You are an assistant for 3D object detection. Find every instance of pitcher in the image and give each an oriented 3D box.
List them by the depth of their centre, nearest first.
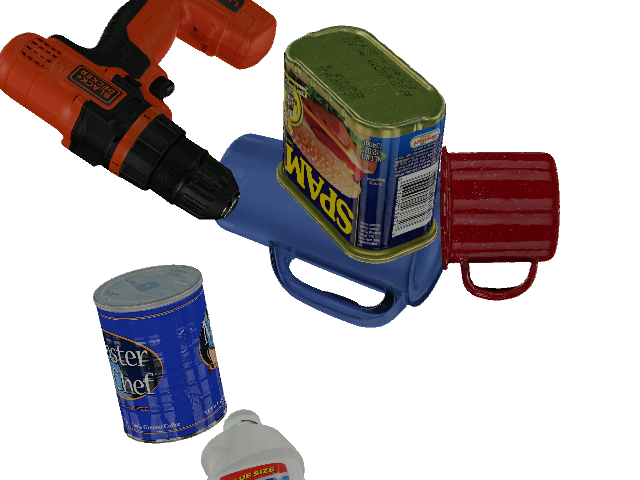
[{"bbox_3d":[0.009,-0.021,1.098,0.243,0.145,0.149,18,25,21],"label":"pitcher"}]

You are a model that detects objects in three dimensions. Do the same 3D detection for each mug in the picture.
[{"bbox_3d":[0.131,-0.013,0.789,0.081,0.117,0.093,-1,-19,4],"label":"mug"}]

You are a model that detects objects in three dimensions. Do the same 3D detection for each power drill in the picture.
[{"bbox_3d":[-0.105,-0.114,0.751,0.184,0.187,0.057,35,-44,-1],"label":"power drill"}]

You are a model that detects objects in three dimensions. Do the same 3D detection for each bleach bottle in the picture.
[{"bbox_3d":[-0.052,0.209,0.740,0.102,0.068,0.251,-7,31,-6],"label":"bleach bottle"}]

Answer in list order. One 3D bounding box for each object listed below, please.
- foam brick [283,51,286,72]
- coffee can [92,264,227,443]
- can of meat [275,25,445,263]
[{"bbox_3d":[0.015,-0.136,0.913,0.078,0.051,0.053,-8,17,-29],"label":"foam brick"},{"bbox_3d":[-0.151,0.106,1.015,0.103,0.140,0.103,-8,18,2],"label":"coffee can"},{"bbox_3d":[0.020,-0.052,0.560,0.057,0.084,0.102,-20,46,-24],"label":"can of meat"}]
